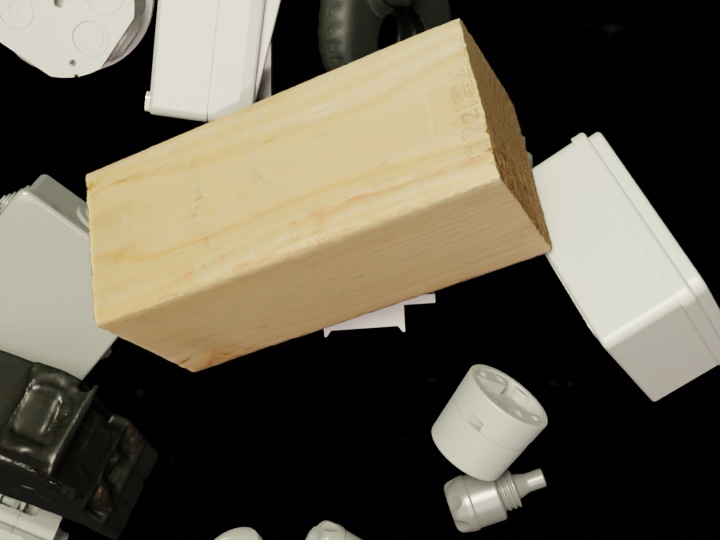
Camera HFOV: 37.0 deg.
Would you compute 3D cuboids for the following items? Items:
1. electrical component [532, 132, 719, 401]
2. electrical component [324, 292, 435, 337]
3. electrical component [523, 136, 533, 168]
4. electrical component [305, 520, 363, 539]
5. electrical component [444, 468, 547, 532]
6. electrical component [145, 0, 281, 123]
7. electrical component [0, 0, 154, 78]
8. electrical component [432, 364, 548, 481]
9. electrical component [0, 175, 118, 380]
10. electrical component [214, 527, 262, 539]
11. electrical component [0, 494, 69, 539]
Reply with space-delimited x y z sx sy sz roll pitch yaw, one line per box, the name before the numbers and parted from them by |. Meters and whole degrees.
electrical component | 0.138 0.000 0.560 0.056 0.108 0.109 -34 147 12
electrical component | 0.000 0.000 0.611 0.081 0.042 0.063 -4 107 -1
electrical component | 0.075 -0.060 0.591 0.040 0.040 0.078 -7 110 0
electrical component | -0.006 0.187 0.683 0.061 0.035 0.035 34 105 -16
electrical component | 0.085 0.139 0.669 0.061 0.035 0.035 -19 110 2
electrical component | -0.071 -0.127 0.549 0.061 0.061 0.096 7 110 -5
electrical component | -0.148 -0.139 0.547 0.080 0.051 0.080 -1 110 -2
electrical component | 0.076 0.092 0.641 0.055 0.055 0.047 30 110 -12
electrical component | -0.171 0.007 0.602 0.100 0.048 0.099 37 105 -15
electrical component | -0.070 0.197 0.680 0.048 0.048 0.062 -31 115 9
electrical component | -0.219 0.193 0.615 0.062 0.150 0.089 26 107 -10
